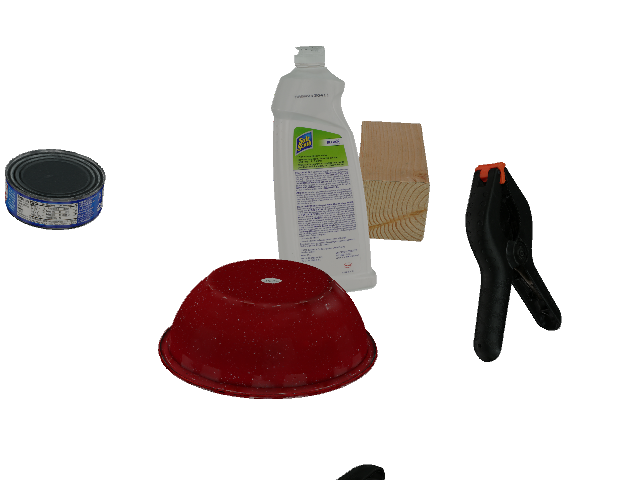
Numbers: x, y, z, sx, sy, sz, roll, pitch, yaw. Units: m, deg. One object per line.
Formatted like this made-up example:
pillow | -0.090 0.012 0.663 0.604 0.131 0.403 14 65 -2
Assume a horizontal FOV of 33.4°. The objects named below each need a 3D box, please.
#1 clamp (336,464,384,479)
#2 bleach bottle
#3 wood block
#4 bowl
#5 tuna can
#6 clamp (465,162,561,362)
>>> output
clamp | -0.042 0.199 0.633 0.210 0.036 0.164 -5 28 1
bleach bottle | 0.002 -0.072 1.097 0.102 0.251 0.068 -6 13 -17
wood block | 0.100 -0.088 1.508 0.091 0.090 0.206 3 29 0
bowl | -0.037 0.054 0.777 0.162 0.055 0.162 2 19 -1
tuna can | -0.233 -0.045 0.939 0.086 0.034 0.086 8 32 -6
clamp | 0.158 0.021 0.939 0.039 0.171 0.120 -11 12 39
